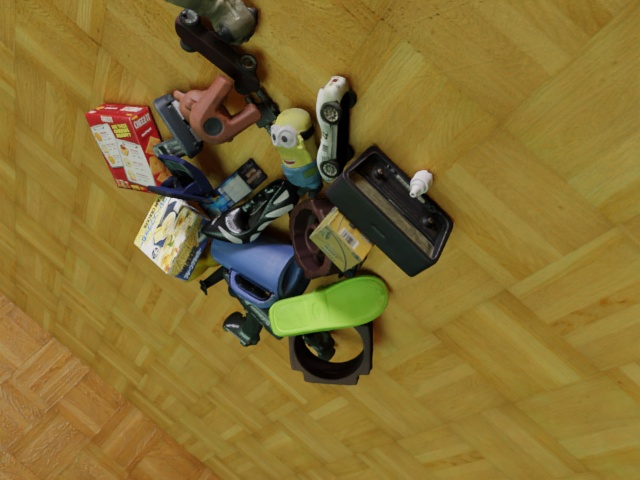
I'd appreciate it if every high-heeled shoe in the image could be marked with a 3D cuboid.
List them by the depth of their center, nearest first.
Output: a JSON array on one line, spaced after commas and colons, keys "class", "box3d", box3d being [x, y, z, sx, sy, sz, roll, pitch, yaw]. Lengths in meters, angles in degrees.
[{"class": "high-heeled shoe", "box3d": [-0.163, -0.065, 1.187, 0.249, 0.086, 0.145, -12, 150, 4]}]

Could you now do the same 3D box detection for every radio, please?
[{"class": "radio", "box3d": [0.132, -0.055, 0.986, 0.229, 0.131, 0.073, 44, 139, -5]}]

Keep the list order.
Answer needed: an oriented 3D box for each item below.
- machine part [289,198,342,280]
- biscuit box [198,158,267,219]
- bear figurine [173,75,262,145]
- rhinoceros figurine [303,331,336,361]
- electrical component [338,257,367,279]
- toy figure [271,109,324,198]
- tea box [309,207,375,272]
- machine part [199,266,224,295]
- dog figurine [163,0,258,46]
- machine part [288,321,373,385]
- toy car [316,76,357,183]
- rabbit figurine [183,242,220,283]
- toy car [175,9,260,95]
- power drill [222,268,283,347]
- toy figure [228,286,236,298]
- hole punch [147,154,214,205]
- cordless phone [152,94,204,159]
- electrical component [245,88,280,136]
[{"class": "machine part", "box3d": [-0.002, -0.003, 1.122, 0.180, 0.056, 0.179, 25, 120, 54]}, {"class": "biscuit box", "box3d": [-0.207, -0.112, 1.248, 0.059, 0.063, 0.203, 49, 140, -12]}, {"class": "bear figurine", "box3d": [-0.214, -0.267, 1.077, 0.132, 0.196, 0.120, -42, 123, 8]}, {"class": "rhinoceros figurine", "box3d": [-0.024, 0.244, 1.429, 0.112, 0.073, 0.190, -25, 109, 46]}, {"class": "electrical component", "box3d": [0.068, 0.043, 1.171, 0.048, 0.075, 0.119, 23, 133, 19]}, {"class": "toy figure", "box3d": [-0.040, -0.170, 1.054, 0.082, 0.089, 0.179, -3, 135, 22]}, {"class": "tea box", "box3d": [0.068, -0.033, 1.027, 0.098, 0.169, 0.068, 47, 138, -7]}, {"class": "machine part", "box3d": [-0.254, 0.088, 1.408, 0.039, 0.139, 0.084, 45, 162, 28]}, {"class": "dog figurine", "box3d": [-0.209, -0.405, 0.902, 0.190, 0.172, 0.121, 54, 150, -6]}, {"class": "machine part", "box3d": [0.029, 0.246, 1.314, 0.201, 0.087, 0.201, 1, 109, 11]}, {"class": "toy car", "box3d": [0.027, -0.196, 0.981, 0.056, 0.073, 0.201, 19, 136, 19]}, {"class": "rabbit figurine", "box3d": [-0.326, 0.031, 1.426, 0.173, 0.162, 0.121, 7, 120, 10]}, {"class": "toy car", "box3d": [-0.189, -0.355, 1.017, 0.202, 0.053, 0.089, 37, 156, 2]}, {"class": "power drill", "box3d": [-0.190, 0.187, 1.423, 0.232, 0.086, 0.207, 40, 135, 1]}, {"class": "toy figure", "box3d": [-0.188, 0.121, 1.456, 0.155, 0.058, 0.064, -18, 120, 40]}, {"class": "hole punch", "box3d": [-0.310, -0.135, 1.214, 0.142, 0.115, 0.092, 14, 91, 40]}, {"class": "cordless phone", "box3d": [-0.344, -0.246, 1.218, 0.184, 0.089, 0.146, -7, 122, 47]}, {"class": "electrical component", "box3d": [-0.109, -0.253, 1.073, 0.063, 0.021, 0.094, -15, 116, 44]}]
